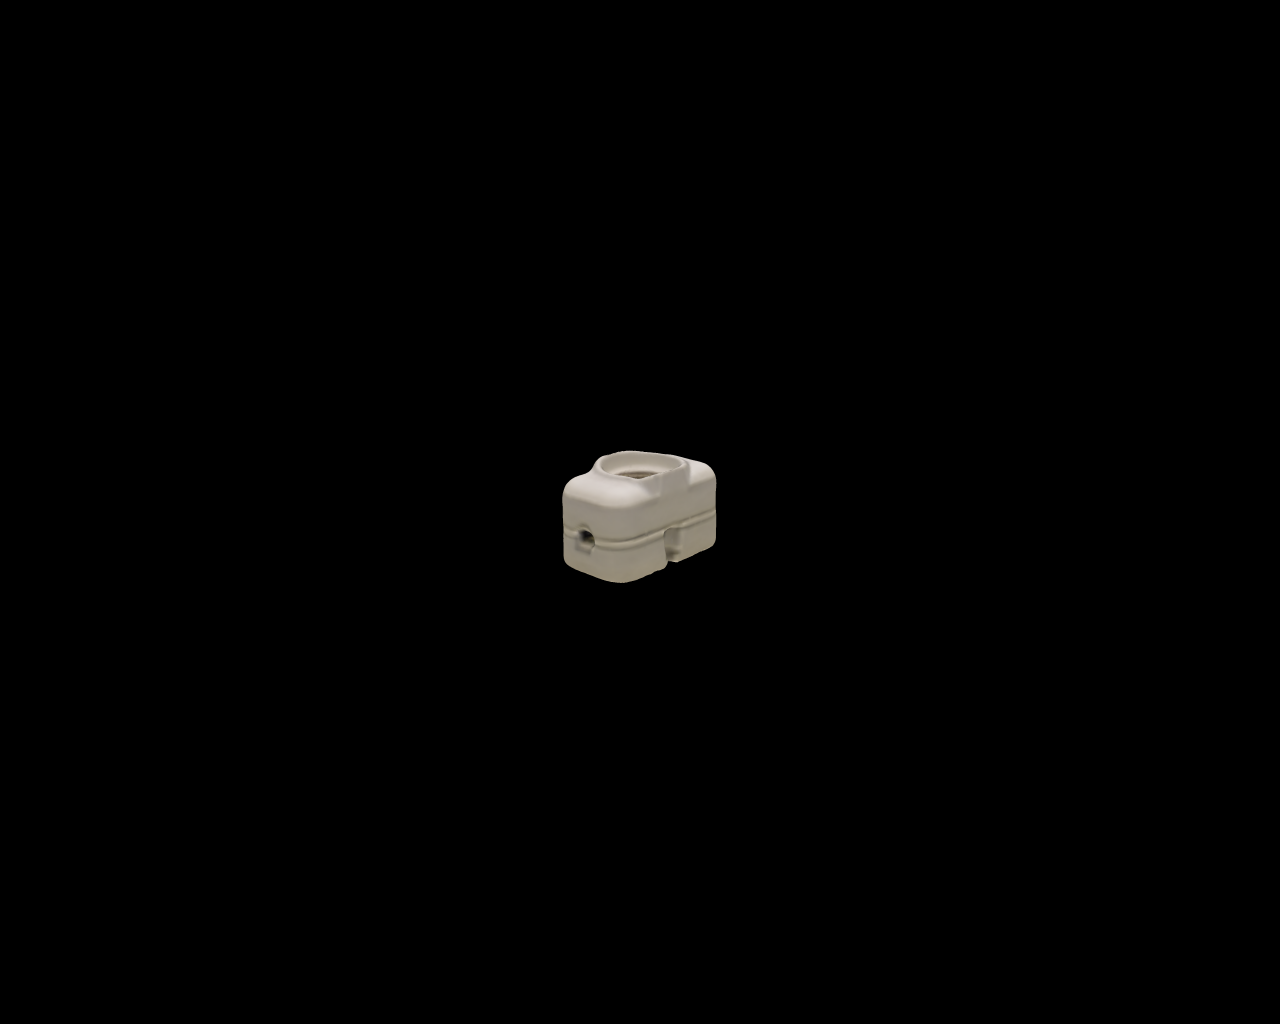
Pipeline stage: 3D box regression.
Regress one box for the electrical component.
[{"bbox_3d":[0.001,-0.003,0.650,0.054,0.059,0.095,18,26,41],"label":"electrical component"}]
